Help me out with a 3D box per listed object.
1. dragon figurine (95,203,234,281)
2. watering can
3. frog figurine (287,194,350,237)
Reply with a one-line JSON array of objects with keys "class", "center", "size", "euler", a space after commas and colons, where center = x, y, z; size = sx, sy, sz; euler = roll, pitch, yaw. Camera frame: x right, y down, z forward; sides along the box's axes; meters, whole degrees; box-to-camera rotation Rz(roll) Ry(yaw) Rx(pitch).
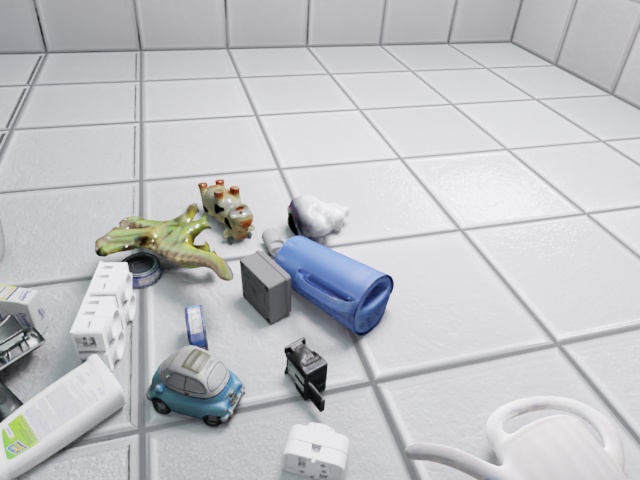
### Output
[{"class": "dragon figurine", "center": [-0.344, 0.016, 1.091], "size": [0.244, 0.120, 0.415], "euler": [-9, 20, -21]}, {"class": "watering can", "center": [0.317, 0.344, 0.756], "size": [0.349, 0.101, 0.229], "euler": [-9, 38, -19]}, {"class": "frog figurine", "center": [0.004, -0.064, 1.276], "size": [0.160, 0.121, 0.139], "euler": [-21, 22, -14]}]
